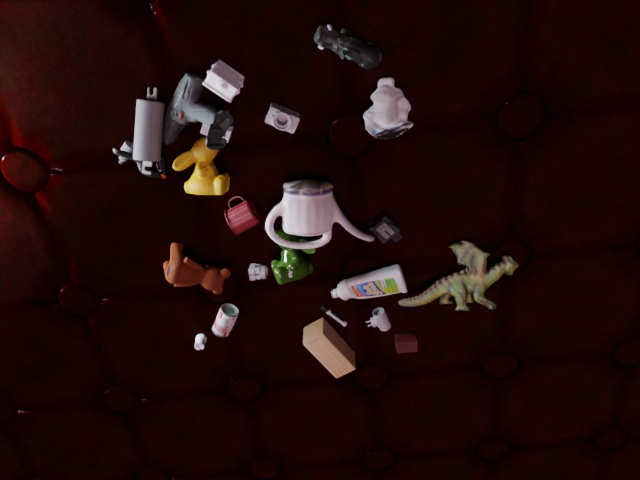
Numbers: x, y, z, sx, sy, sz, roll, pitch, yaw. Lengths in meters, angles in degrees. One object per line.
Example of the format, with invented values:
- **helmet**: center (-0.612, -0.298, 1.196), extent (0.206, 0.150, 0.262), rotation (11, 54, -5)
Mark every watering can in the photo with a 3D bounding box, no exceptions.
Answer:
- **watering can**: center (0.005, -0.080, 1.592), extent (0.348, 0.105, 0.221), rotation (-2, 110, -11)

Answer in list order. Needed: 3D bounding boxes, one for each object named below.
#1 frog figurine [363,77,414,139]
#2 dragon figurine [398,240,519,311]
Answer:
- **frog figurine**: center (0.186, -0.371, 1.458), extent (0.136, 0.122, 0.160), rotation (-18, 83, 18)
- **dragon figurine**: center (0.473, 0.116, 1.742), extent (0.410, 0.123, 0.240), rotation (-1, 102, -3)
